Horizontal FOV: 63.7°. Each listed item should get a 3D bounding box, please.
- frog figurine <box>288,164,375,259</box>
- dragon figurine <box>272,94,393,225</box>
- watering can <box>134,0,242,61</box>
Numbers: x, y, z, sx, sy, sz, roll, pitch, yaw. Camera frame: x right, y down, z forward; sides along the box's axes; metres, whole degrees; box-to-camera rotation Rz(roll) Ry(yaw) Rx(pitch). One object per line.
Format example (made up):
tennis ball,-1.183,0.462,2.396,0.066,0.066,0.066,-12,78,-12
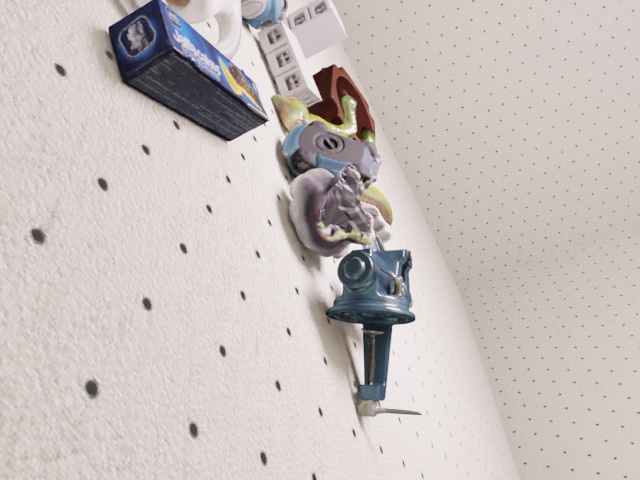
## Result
frog figurine,0.002,-0.039,0.773,0.136,0.124,0.159,54,-19,-13
dragon figurine,0.039,-0.126,1.016,0.404,0.121,0.248,55,37,-24
watering can,-0.175,-0.364,0.559,0.342,0.103,0.230,60,34,-28
